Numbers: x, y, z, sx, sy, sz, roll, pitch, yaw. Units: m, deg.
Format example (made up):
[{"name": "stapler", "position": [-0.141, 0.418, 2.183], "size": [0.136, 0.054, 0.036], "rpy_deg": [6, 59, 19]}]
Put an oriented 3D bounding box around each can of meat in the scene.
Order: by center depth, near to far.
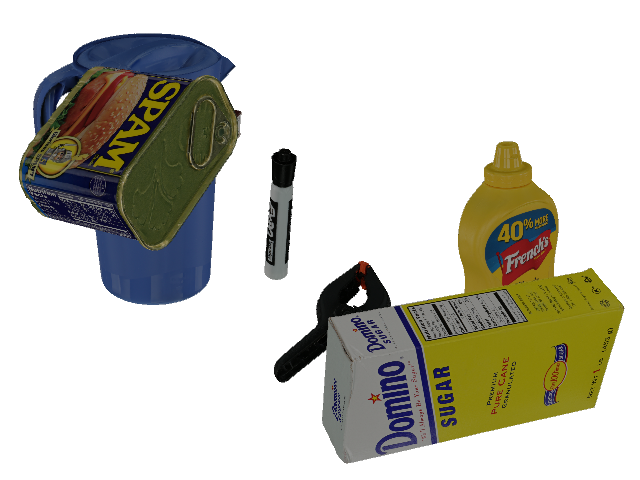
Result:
[{"name": "can of meat", "position": [-0.110, -0.051, 0.607], "size": [0.084, 0.102, 0.057], "rpy_deg": [13, -33, 30]}]

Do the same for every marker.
[{"name": "marker", "position": [-0.031, -0.020, 0.827], "size": [0.020, 0.121, 0.020], "rpy_deg": [4, 40, -3]}]

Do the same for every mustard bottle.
[{"name": "mustard bottle", "position": [0.166, 0.007, 0.939], "size": [0.096, 0.192, 0.058], "rpy_deg": [-15, 23, -25]}]

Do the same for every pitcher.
[{"name": "pitcher", "position": [-0.168, -0.064, 1.003], "size": [0.149, 0.243, 0.144], "rpy_deg": [9, 27, 12]}]

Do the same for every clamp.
[{"name": "clamp", "position": [0.037, 0.092, 1.105], "size": [0.120, 0.171, 0.039], "rpy_deg": [16, -40, 17]}]

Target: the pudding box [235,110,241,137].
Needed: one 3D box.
[{"name": "pudding box", "position": [-0.154, -0.126, 1.247], "size": [0.090, 0.039, 0.113], "rpy_deg": [11, 31, 14]}]

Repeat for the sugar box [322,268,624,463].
[{"name": "sugar box", "position": [0.091, 0.077, 0.654], "size": [0.176, 0.093, 0.048], "rpy_deg": [-12, 41, -17]}]
